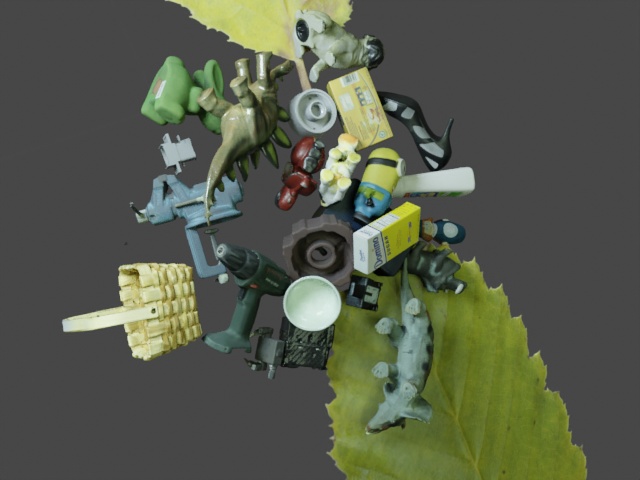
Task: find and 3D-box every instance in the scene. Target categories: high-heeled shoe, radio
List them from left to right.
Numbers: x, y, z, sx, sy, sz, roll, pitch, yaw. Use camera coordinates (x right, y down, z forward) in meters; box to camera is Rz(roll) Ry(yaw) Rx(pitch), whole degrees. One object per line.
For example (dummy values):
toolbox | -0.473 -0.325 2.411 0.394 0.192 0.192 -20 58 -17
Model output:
radio | 0.108 -0.029 1.247 0.229 0.073 0.131 40 75 -17
high-heeled shoe | 0.211 -0.264 1.312 0.249 0.086 0.145 21 119 2

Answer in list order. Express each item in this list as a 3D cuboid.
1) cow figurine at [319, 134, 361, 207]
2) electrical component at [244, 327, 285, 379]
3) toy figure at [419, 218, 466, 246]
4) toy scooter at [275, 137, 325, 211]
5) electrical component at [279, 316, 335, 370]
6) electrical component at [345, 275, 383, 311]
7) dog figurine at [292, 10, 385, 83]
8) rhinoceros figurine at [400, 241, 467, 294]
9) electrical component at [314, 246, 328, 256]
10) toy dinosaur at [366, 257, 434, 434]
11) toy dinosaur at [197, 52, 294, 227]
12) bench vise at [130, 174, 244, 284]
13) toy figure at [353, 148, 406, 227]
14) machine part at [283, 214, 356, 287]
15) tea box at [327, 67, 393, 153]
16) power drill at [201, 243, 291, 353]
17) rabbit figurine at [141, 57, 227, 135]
cow figurine | 0.044 -0.152 1.176 0.068 0.098 0.167 20 54 1
electrical component | -0.120 0.239 1.157 0.045 0.078 0.102 16 89 -44
toy figure | 0.283 -0.024 1.324 0.154 0.057 0.064 7 47 -19
toy scooter | -0.034 -0.149 1.160 0.075 0.135 0.184 27 78 -17
electrical component | -0.031 0.218 1.194 0.115 0.058 0.134 9 86 -23
electrical component | 0.091 0.120 1.222 0.119 0.048 0.074 15 84 -49
dog figurine | 0.047 -0.460 1.231 0.190 0.121 0.172 -27 101 -34
rhinoceros figurine | 0.278 0.071 1.309 0.190 0.073 0.112 24 79 -19
electrical component | -0.002 -0.004 1.209 0.094 0.063 0.021 46 40 -25
toy dinosaur | 0.212 0.261 1.252 0.192 0.131 0.404 42 59 -56
toy dinosaur | -0.144 -0.228 1.073 0.198 0.105 0.471 61 40 -32
bench vise | -0.248 -0.022 1.086 0.224 0.129 0.240 -16 91 -18
toy figure | 0.124 -0.116 1.173 0.089 0.082 0.180 33 79 -19
machine part | 0.004 0.027 1.170 0.179 0.056 0.179 -2 119 -3
tea box | 0.091 -0.296 1.236 0.098 0.068 0.169 -21 98 -1
power drill | -0.162 0.119 1.079 0.232 0.086 0.207 22 85 -58
rabbit figurine | -0.257 -0.287 1.108 0.170 0.121 0.159 24 73 -37
